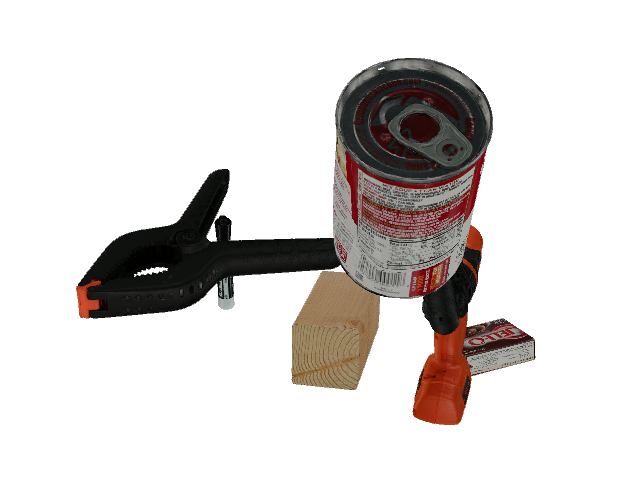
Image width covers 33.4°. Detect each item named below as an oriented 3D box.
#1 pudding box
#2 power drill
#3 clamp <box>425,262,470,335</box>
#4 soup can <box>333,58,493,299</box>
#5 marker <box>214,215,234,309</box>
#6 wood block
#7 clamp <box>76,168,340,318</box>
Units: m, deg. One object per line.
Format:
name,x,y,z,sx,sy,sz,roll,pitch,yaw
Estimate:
pudding box,0.237,0.152,1.528,0.113,0.039,0.090,-14,18,-16
power drill,0.133,0.095,1.110,0.057,0.188,0.184,10,27,12
clamp,0.094,-0.006,0.910,0.039,0.171,0.120,-17,20,12
soup can,0.040,-0.025,0.498,0.068,0.068,0.102,0,-33,0
marker,-0.109,0.025,1.212,0.020,0.121,0.020,1,33,-1
wood block,0.025,0.121,1.492,0.091,0.090,0.206,4,19,10
clamp,-0.107,0.005,0.857,0.209,0.036,0.165,-21,39,-30
